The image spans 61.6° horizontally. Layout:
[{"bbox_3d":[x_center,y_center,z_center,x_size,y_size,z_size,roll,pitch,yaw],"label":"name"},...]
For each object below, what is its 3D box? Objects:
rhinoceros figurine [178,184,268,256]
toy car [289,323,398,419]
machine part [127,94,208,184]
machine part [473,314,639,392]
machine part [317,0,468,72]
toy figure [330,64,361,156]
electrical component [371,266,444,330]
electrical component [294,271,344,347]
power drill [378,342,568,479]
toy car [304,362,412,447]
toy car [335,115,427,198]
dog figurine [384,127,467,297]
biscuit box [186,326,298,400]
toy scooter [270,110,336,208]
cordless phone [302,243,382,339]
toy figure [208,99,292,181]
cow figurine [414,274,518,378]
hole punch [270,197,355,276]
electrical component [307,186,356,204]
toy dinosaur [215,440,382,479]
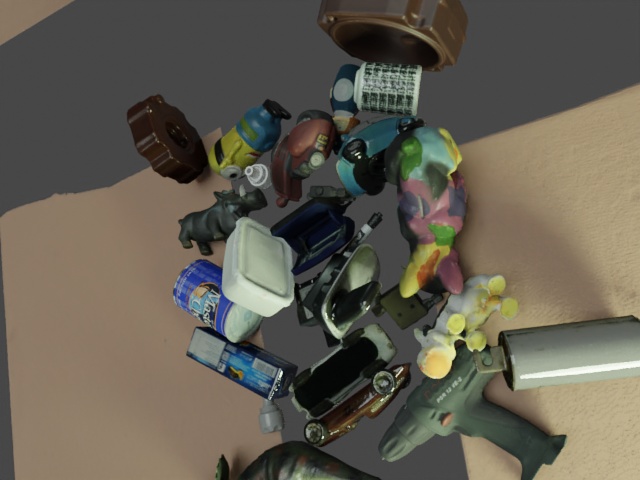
[{"bbox_3d":[-0.184,-0.039,1.022,0.190,0.073,0.112,-20,62,25],"label":"rhinoceros figurine"},{"bbox_3d":[0.033,0.213,0.867,0.202,0.056,0.073,-42,71,17],"label":"toy car"},{"bbox_3d":[-0.293,-0.195,1.049,0.056,0.179,0.179,-29,69,18],"label":"machine part"},{"bbox_3d":[0.321,0.144,0.685,0.243,0.079,0.079,-8,76,5],"label":"machine part"},{"bbox_3d":[0.113,-0.337,0.837,0.202,0.201,0.087,18,92,29],"label":"machine part"},{"bbox_3d":[0.042,-0.225,0.939,0.064,0.058,0.154,8,86,51],"label":"toy figure"},{"bbox_3d":[0.131,0.091,0.845,0.078,0.045,0.102,45,108,-3],"label":"electrical component"},{"bbox_3d":[0.001,0.120,0.905,0.075,0.047,0.119,-22,70,24],"label":"electrical component"},{"bbox_3d":[0.216,0.273,0.753,0.208,0.086,0.232,36,96,36],"label":"power drill"},{"bbox_3d":[0.063,0.254,0.825,0.202,0.089,0.053,-39,66,15],"label":"toy car"},{"bbox_3d":[0.094,-0.152,0.875,0.162,0.109,0.103,-31,47,7],"label":"toy car"},{"bbox_3d":[0.155,-0.027,0.771,0.109,0.191,0.219,-6,56,20],"label":"dog figurine"},{"bbox_3d":[-0.140,0.214,0.954,0.203,0.062,0.059,19,90,29],"label":"biscuit box"},{"bbox_3d":[-0.038,-0.131,0.920,0.184,0.075,0.135,-29,48,52],"label":"toy scooter"},{"bbox_3d":[0.057,0.063,0.792,0.089,0.184,0.146,36,67,-5],"label":"cordless phone"},{"bbox_3d":[-0.135,-0.188,1.013,0.180,0.082,0.089,-47,45,21],"label":"toy figure"},{"bbox_3d":[0.189,0.117,0.756,0.167,0.098,0.068,-41,101,-10],"label":"cow figurine"},{"bbox_3d":[-0.002,-0.003,0.888,0.142,0.115,0.092,-37,72,21],"label":"hole punch"},{"bbox_3d":[0.012,-0.078,0.923,0.094,0.063,0.021,4,84,30],"label":"electrical component"},{"bbox_3d":[-0.063,0.396,0.857,0.405,0.131,0.192,-34,68,12],"label":"toy dinosaur"}]
